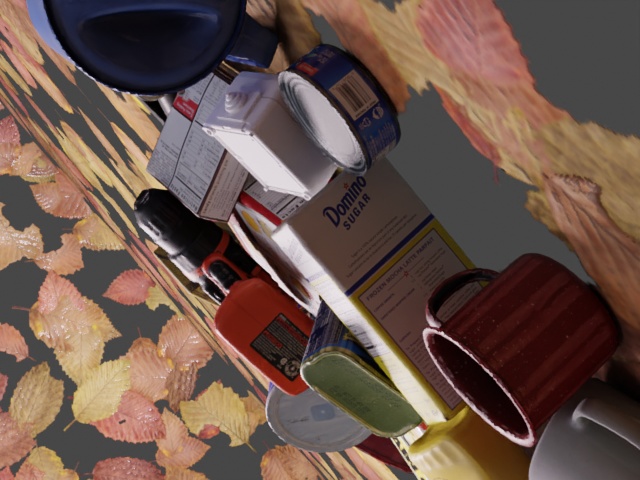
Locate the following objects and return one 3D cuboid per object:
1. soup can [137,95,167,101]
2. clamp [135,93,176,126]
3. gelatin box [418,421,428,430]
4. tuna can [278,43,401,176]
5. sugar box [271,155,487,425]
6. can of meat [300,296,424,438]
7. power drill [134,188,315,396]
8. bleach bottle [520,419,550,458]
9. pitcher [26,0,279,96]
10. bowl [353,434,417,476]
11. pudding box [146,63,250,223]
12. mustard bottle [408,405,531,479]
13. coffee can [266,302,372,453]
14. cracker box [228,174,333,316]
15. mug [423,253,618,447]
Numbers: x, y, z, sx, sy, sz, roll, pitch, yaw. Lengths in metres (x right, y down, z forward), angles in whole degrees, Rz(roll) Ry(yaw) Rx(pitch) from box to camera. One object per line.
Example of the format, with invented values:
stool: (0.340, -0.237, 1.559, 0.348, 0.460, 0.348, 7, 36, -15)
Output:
soup can: (-0.173, -0.182, 0.974, 0.102, 0.068, 0.068, 43, 166, 25)
clamp: (-0.148, -0.123, 1.124, 0.210, 0.036, 0.165, 55, 167, -32)
gelatin box: (0.093, 0.109, 0.854, 0.030, 0.089, 0.073, 53, 167, -11)
tuna can: (0.013, -0.085, 0.696, 0.086, 0.033, 0.086, 46, 167, 14)
sugar box: (0.057, 0.032, 0.742, 0.176, 0.093, 0.048, 50, 156, -1)
can of meat: (0.039, 0.084, 0.788, 0.102, 0.084, 0.058, 37, 131, -17)
power drill: (-0.069, 0.039, 0.876, 0.184, 0.057, 0.188, 42, -178, -26)
bleach bottle: (0.211, 0.209, 0.808, 0.251, 0.068, 0.103, 46, 167, 5)
pitcher: (-0.140, -0.175, 0.785, 0.149, 0.145, 0.243, 68, 166, -18)
bowl: (0.066, 0.205, 1.224, 0.162, 0.055, 0.162, 28, -178, -1)
pudding box: (-0.090, -0.084, 0.882, 0.039, 0.113, 0.090, 7, -157, -45)
mustard bottle: (0.149, 0.200, 0.746, 0.191, 0.058, 0.096, 47, 158, 3)
coffee can: (0.004, 0.115, 1.008, 0.102, 0.103, 0.140, 57, -161, -30)
cracker box: (-0.006, 0.001, 0.929, 0.214, 0.072, 0.164, 36, 162, 44)
mug: (0.115, 0.057, 0.647, 0.117, 0.081, 0.093, 38, 162, 43)
